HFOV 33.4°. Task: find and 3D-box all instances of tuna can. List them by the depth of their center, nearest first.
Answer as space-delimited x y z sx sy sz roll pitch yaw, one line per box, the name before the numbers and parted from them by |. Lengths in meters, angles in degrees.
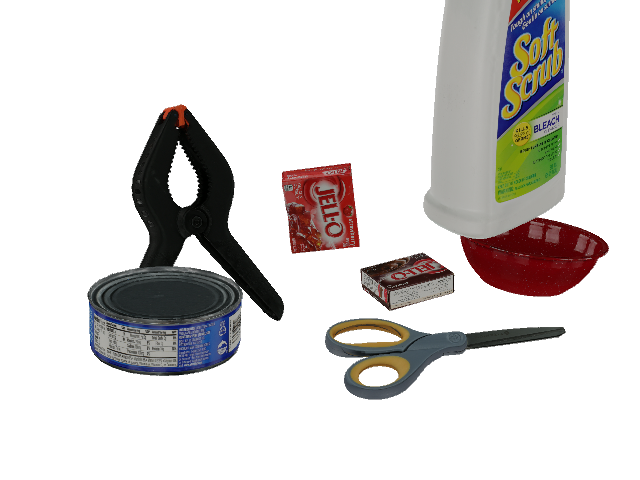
tuna can | -0.087 0.044 0.600 0.086 0.034 0.086 2 18 -1

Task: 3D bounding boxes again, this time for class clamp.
clamp | -0.106 -0.012 0.934 0.164 0.210 0.036 -2 1 -33

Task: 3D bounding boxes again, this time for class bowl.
bowl | 0.217 0.018 1.125 0.162 0.055 0.162 6 17 -2

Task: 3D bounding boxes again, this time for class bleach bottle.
bleach bottle | 0.116 -0.133 0.691 0.102 0.251 0.068 -23 34 -31

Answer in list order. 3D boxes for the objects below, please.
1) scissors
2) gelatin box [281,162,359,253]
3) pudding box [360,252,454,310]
scissors | 0.103 0.097 0.877 0.202 0.016 0.096 4 38 5
gelatin box | 0.001 -0.033 1.115 0.073 0.089 0.030 -6 30 2
pudding box | 0.129 0.060 1.584 0.113 0.039 0.090 -16 25 -20
